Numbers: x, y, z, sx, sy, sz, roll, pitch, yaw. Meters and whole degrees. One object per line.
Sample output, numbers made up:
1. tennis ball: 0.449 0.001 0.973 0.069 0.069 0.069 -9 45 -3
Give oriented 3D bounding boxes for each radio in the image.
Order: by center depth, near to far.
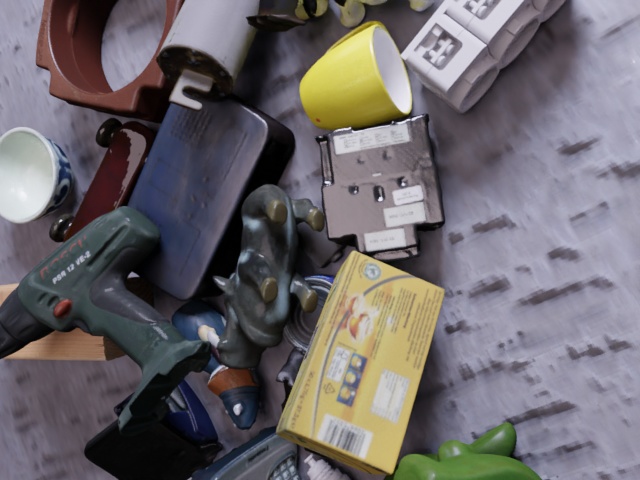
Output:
1. radio: -0.132 -0.052 0.605 0.131 0.073 0.229 31 103 19

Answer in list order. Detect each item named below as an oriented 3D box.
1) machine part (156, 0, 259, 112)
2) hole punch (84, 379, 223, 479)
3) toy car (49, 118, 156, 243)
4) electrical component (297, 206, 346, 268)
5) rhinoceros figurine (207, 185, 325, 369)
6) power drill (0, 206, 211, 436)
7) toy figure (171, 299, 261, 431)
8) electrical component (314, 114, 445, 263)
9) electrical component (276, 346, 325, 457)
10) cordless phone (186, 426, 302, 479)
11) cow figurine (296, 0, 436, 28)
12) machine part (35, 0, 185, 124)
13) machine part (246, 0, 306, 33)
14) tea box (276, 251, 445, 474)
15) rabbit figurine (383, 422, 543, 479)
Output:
1. machine part: -0.100 -0.232 0.551 0.079 0.079 0.243 7 65 22
2. hole punch: -0.190 0.226 0.632 0.142 0.092 0.115 -38 107 15
3. toy car: -0.260 -0.052 0.667 0.089 0.053 0.202 30 101 4
4. electrical component: -0.001 -0.002 0.577 0.094 0.021 0.063 -45 75 12
5. rhinoceros figurine: -0.062 0.038 0.541 0.112 0.073 0.190 12 93 43
6. power drill: -0.224 0.095 0.547 0.207 0.086 0.232 42 90 23
7. toy figure: -0.111 0.138 0.601 0.058 0.064 0.154 -37 76 3
8. electrical component: 0.059 -0.044 0.523 0.115 0.058 0.134 -7 87 11
9. electrical component: 0.002 0.173 0.559 0.075 0.048 0.119 9 131 24
10. cordless phone: -0.054 0.295 0.534 0.089 0.146 0.184 -36 76 29
11. cow figurine: 0.023 -0.257 0.526 0.168 0.098 0.068 -1 93 28
12. machine part: -0.224 -0.247 0.634 0.201 0.087 0.201 15 97 22
13. machine part: -0.039 -0.267 0.513 0.084 0.039 0.138 0 86 39
14. tea box: 0.038 0.107 0.481 0.098 0.068 0.169 25 64 -1
15. rabbit figurine: 0.119 0.220 0.473 0.159 0.170 0.121 -18 84 -21
